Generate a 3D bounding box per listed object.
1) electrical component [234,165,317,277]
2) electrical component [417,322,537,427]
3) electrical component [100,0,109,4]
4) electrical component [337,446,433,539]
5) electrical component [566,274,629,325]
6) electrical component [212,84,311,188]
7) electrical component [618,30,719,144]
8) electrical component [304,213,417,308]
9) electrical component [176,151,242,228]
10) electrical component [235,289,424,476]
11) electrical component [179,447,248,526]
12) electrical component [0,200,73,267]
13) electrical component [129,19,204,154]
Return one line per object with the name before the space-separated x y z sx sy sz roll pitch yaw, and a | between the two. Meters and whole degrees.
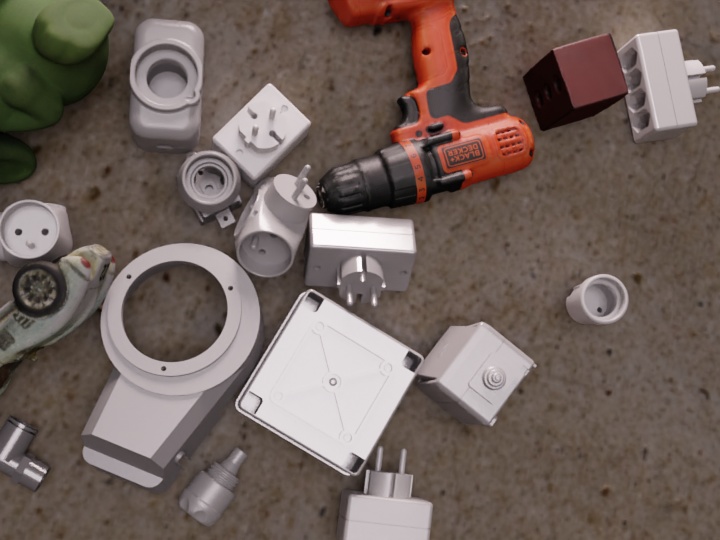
electrical component | -0.059 -0.046 0.821 0.044 0.077 0.079 27 124 -15
electrical component | 0.087 0.079 0.832 0.061 0.096 0.061 39 80 -2
electrical component | -0.171 -0.291 0.837 0.186 0.105 0.060 -42 90 -11
electrical component | 0.021 0.176 0.836 0.066 0.047 0.076 8 82 -7
electrical component | 0.192 0.026 0.879 0.040 0.046 0.040 1 83 -8
electrical component | -0.077 -0.109 0.842 0.047 0.077 0.065 44 80 -1
electrical component | 0.268 -0.157 0.912 0.076 0.047 0.083 -9 84 -9
electrical component | 0.000 0.000 0.838 0.083 0.047 0.075 3 47 -8
electrical component | -0.118 -0.066 0.842 0.048 0.055 0.066 -28 88 -10
electrical component | -0.024 0.087 0.836 0.109 0.056 0.108 31 80 -3
electrical component | -0.109 0.164 0.826 0.035 0.035 0.061 38 77 -2
electrical component | -0.261 -0.025 0.806 0.079 0.077 0.044 0 84 -8
electrical component | -0.151 -0.145 0.845 0.054 0.059 0.095 3 83 -8
